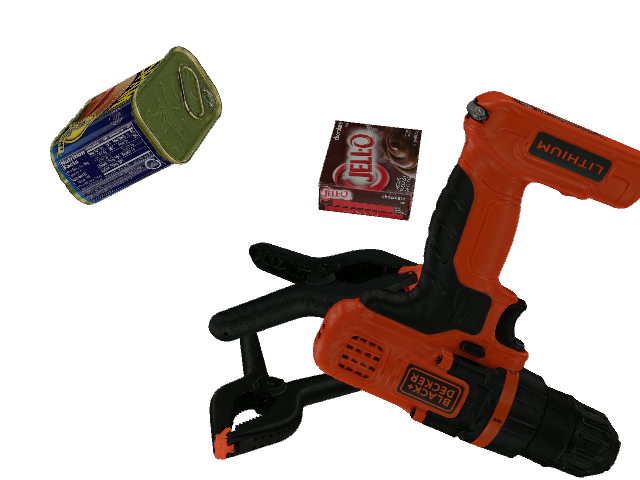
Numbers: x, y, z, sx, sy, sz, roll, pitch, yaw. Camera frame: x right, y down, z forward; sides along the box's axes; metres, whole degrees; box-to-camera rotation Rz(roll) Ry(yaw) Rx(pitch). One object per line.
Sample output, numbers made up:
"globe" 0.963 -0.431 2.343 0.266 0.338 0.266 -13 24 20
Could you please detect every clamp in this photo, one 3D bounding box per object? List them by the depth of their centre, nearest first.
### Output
"clamp" -0.004 0.042 0.850 0.172 0.039 0.120 0 39 28
"clamp" -0.041 0.160 1.094 0.165 0.036 0.209 11 27 16

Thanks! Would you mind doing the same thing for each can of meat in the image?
"can of meat" -0.126 -0.077 0.724 0.084 0.057 0.102 -23 24 27

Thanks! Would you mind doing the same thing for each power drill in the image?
"power drill" 0.111 0.027 0.587 0.184 0.188 0.057 23 12 -5

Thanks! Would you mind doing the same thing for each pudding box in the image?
"pudding box" 0.049 -0.070 1.050 0.090 0.039 0.113 8 38 5
